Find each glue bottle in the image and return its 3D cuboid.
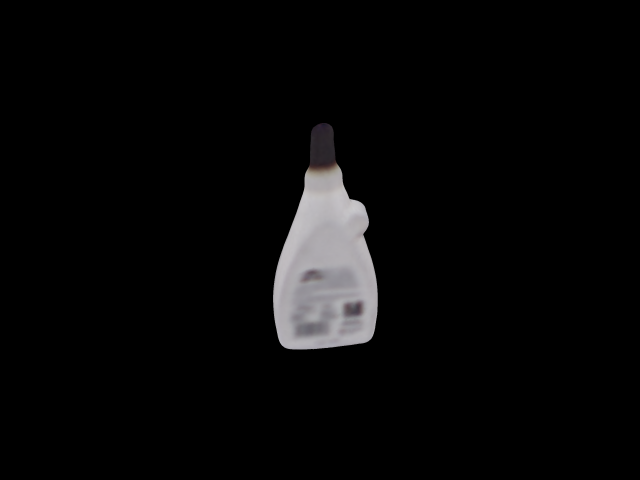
[{"bbox_3d":[0.004,0.001,0.400,0.078,0.173,0.037,-4,33,-5],"label":"glue bottle"}]
